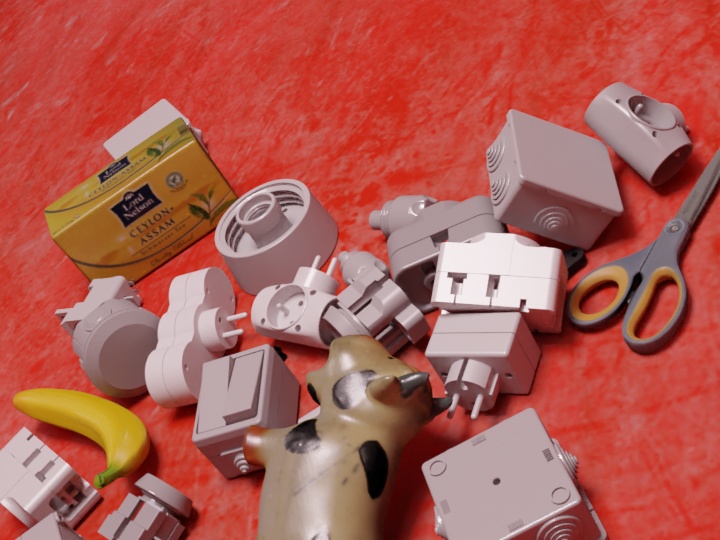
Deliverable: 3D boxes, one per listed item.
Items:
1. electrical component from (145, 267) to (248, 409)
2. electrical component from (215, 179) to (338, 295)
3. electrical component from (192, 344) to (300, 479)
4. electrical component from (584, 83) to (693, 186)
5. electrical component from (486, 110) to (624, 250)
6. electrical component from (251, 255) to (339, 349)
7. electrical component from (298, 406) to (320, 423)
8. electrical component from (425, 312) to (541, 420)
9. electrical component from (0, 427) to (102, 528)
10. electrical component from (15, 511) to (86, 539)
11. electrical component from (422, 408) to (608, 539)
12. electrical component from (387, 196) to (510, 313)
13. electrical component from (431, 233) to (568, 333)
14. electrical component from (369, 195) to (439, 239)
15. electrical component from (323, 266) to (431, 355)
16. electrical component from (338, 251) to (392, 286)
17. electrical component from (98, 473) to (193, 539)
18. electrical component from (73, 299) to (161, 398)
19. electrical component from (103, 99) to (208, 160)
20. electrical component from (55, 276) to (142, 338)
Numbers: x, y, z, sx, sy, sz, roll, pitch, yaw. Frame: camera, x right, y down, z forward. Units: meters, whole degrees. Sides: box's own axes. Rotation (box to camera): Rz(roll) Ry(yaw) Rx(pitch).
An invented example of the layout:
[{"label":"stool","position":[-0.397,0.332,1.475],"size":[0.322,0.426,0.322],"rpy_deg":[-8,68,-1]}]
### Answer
[{"label":"electrical component","position":[-0.130,0.053,0.928],"size":[0.074,0.052,0.138],"rpy_deg":[-14,42,22]},{"label":"electrical component","position":[-0.082,-0.036,0.984],"size":[0.108,0.060,0.108],"rpy_deg":[-19,40,17]},{"label":"electrical component","position":[-0.089,0.112,0.830],"size":[0.062,0.061,0.096],"rpy_deg":[-18,41,18]},{"label":"electrical component","position":[0.231,-0.111,0.852],"size":[0.079,0.044,0.077],"rpy_deg":[-18,57,-37]},{"label":"electrical component","position":[0.148,-0.069,0.834],"size":[0.099,0.100,0.048],"rpy_deg":[-90,22,-47]},{"label":"electrical component","position":[-0.042,0.023,0.898],"size":[0.077,0.044,0.079],"rpy_deg":[8,67,40]},{"label":"electrical component","position":[-0.034,0.127,0.792],"size":[0.078,0.040,0.040],"rpy_deg":[-32,38,1]},{"label":"electrical component","position":[0.082,0.074,0.762],"size":[0.066,0.047,0.076],"rpy_deg":[-3,47,33]},{"label":"electrical component","position":[-0.266,0.179,0.890],"size":[0.089,0.050,0.055],"rpy_deg":[21,63,46]},{"label":"electrical component","position":[-0.227,0.232,0.796],"size":[0.061,0.061,0.096],"rpy_deg":[-36,38,-4]},{"label":"electrical component","position":[0.094,0.145,0.677],"size":[0.100,0.048,0.099],"rpy_deg":[-29,38,6]},{"label":"electrical component","position":[0.072,-0.016,0.860],"size":[0.095,0.053,0.059],"rpy_deg":[-23,39,12]},{"label":"electrical component","position":[0.104,0.009,0.789],"size":[0.089,0.050,0.055],"rpy_deg":[4,68,19]},{"label":"electrical component","position":[0.037,-0.042,0.922],"size":[0.062,0.043,0.043],"rpy_deg":[2,50,38]},{"label":"electrical component","position":[0.009,0.039,0.842],"size":[0.057,0.058,0.078],"rpy_deg":[-40,46,-9]},{"label":"electrical component","position":[0.000,0.000,0.910],"size":[0.035,0.035,0.061],"rpy_deg":[-40,36,-9]},{"label":"electrical component","position":[-0.158,0.188,0.811],"size":[0.066,0.048,0.055],"rpy_deg":[14,65,44]},{"label":"electrical component","position":[-0.210,0.068,0.947],"size":[0.080,0.080,0.051],"rpy_deg":[-44,34,-13]},{"label":"electrical component","position":[-0.227,-0.135,1.200],"size":[0.100,0.048,0.100],"rpy_deg":[-39,38,-7]},{"label":"electrical component","position":[-0.245,0.041,1.030],"size":[0.081,0.042,0.063],"rpy_deg":[-7,42,29]}]
